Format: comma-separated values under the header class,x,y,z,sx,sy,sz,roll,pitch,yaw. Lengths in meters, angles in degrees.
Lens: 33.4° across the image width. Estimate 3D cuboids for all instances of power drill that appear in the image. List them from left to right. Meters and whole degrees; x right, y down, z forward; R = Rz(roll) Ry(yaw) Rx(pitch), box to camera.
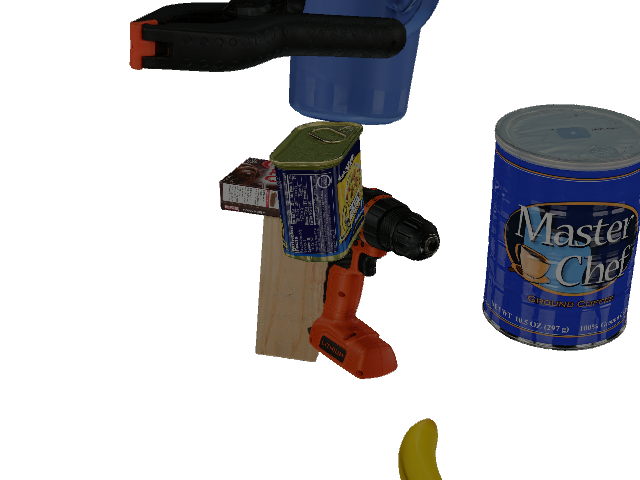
class,x,y,z,sx,sy,sz,roll,pitch,yaw
power drill,0.048,0.040,1.077,0.057,0.188,0.185,-7,23,-32

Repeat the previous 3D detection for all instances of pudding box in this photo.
class,x,y,z,sx,sy,sz,roll,pitch,yaw
pudding box,-0.061,-0.064,1.277,0.090,0.039,0.113,8,23,14

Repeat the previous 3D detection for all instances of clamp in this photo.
class,x,y,z,sx,sy,sz,roll,pitch,yaw
clamp,-0.045,-0.135,0.670,0.171,0.039,0.120,-8,22,-28

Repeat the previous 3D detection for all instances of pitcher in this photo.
class,x,y,z,sx,sy,sz,roll,pitch,yaw
pitcher,0.041,-0.226,0.929,0.145,0.243,0.149,7,15,7

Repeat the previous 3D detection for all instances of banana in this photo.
class,x,y,z,sx,sy,sz,roll,pitch,yaw
banana,0.110,0.231,1.022,0.069,0.037,0.198,9,21,-21

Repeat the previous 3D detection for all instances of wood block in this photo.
class,x,y,z,sx,sy,sz,roll,pitch,yaw
wood block,-0.035,0.053,1.493,0.090,0.206,0.090,7,22,6

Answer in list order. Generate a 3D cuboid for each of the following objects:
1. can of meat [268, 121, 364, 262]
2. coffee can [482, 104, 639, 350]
class,x,y,z,sx,sy,sz,roll,pitch,yaw
can of meat,0.001,-0.040,0.847,0.057,0.084,0.102,2,24,16
coffee can,0.167,-0.011,0.734,0.103,0.140,0.103,0,27,0
